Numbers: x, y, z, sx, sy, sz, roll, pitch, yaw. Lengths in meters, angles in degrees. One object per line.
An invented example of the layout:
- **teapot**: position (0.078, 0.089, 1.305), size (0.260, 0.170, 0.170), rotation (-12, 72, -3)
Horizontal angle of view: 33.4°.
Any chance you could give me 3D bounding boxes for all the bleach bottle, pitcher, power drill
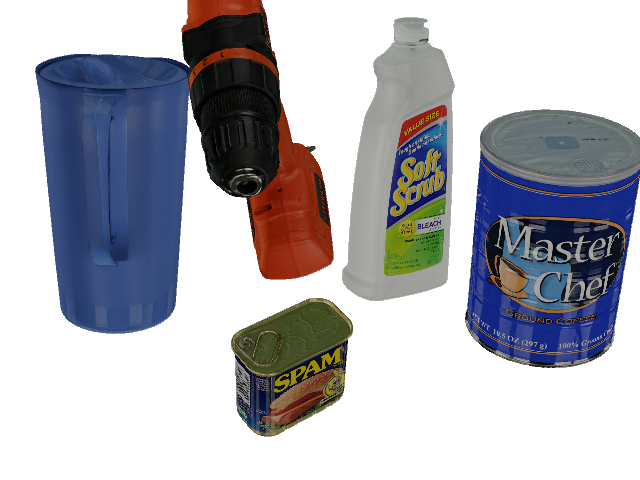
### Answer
- **bleach bottle**: position (0.072, -0.075, 0.978), size (0.102, 0.251, 0.068), rotation (-11, 24, -25)
- **pitcher**: position (-0.185, -0.039, 0.957), size (0.145, 0.243, 0.148), rotation (21, 28, 37)
- **power drill**: position (-0.036, -0.058, 0.671), size (0.057, 0.184, 0.187), rotation (-11, -39, 4)

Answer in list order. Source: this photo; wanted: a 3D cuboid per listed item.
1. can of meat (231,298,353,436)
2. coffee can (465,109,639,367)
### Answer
- **can of meat**: position (-0.024, 0.109, 0.911), size (0.101, 0.084, 0.057), rotation (-23, 47, -27)
- **coffee can**: position (0.152, -0.002, 0.705), size (0.103, 0.140, 0.103), rotation (0, 30, 0)
